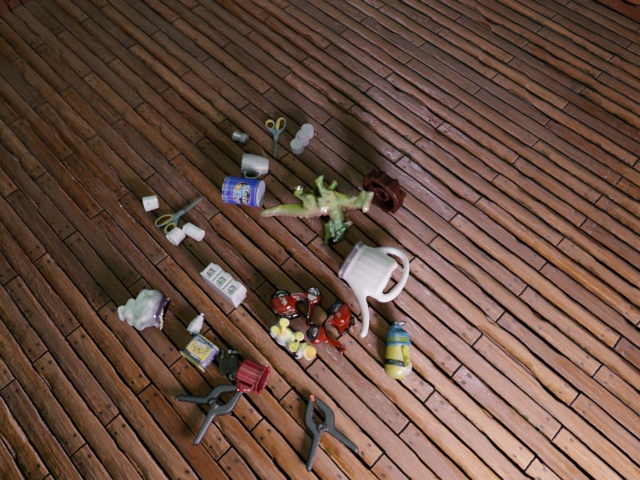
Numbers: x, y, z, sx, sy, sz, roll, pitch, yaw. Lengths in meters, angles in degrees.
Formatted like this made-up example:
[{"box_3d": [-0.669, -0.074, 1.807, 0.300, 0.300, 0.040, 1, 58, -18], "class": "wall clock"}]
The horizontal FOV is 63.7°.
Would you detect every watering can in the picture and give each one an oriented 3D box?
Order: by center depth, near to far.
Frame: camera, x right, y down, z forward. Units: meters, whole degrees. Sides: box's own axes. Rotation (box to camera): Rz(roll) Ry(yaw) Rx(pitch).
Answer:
[{"box_3d": [0.159, 0.142, 1.752, 0.226, 0.101, 0.353, 29, 62, 18], "class": "watering can"}]

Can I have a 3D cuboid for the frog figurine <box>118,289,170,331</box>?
[{"box_3d": [-0.601, 0.232, 1.733, 0.159, 0.122, 0.138, 10, 82, -5], "class": "frog figurine"}]

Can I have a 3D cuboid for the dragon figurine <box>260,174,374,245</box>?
[{"box_3d": [0.006, -0.096, 1.904, 0.411, 0.120, 0.246, -28, 72, -3], "class": "dragon figurine"}]
